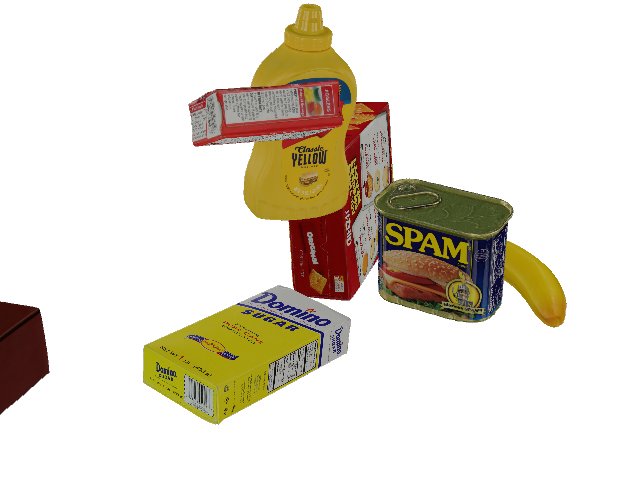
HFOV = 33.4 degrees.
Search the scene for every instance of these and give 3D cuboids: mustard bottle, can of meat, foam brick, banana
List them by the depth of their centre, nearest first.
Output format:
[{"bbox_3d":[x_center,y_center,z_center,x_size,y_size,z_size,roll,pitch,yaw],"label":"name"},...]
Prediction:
[{"bbox_3d":[-0.229,0.081,0.718,0.053,0.051,0.078,8,28,24],"label":"foam brick"},{"bbox_3d":[0.092,0.009,0.816,0.102,0.084,0.057,16,36,26],"label":"can of meat"},{"bbox_3d":[-0.016,-0.114,0.946,0.096,0.192,0.058,-6,30,-20],"label":"mustard bottle"},{"bbox_3d":[0.181,0.031,1.050,0.069,0.037,0.198,-36,37,-21],"label":"banana"}]

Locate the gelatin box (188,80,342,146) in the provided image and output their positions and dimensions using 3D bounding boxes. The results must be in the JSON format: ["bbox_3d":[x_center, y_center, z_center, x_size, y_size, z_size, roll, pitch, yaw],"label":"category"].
[{"bbox_3d":[-0.035,-0.076,0.640,0.073,0.030,0.089,-7,3,-16],"label":"gelatin box"}]

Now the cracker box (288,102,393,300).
[{"bbox_3d":[0.025,-0.051,1.185,0.072,0.164,0.213,2,21,17],"label":"cracker box"}]

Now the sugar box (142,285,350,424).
[{"bbox_3d":[-0.063,0.097,0.958,0.093,0.048,0.175,24,33,33],"label":"sugar box"}]
